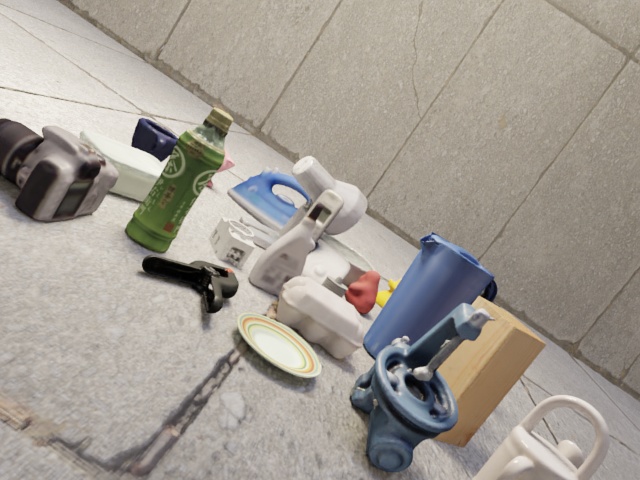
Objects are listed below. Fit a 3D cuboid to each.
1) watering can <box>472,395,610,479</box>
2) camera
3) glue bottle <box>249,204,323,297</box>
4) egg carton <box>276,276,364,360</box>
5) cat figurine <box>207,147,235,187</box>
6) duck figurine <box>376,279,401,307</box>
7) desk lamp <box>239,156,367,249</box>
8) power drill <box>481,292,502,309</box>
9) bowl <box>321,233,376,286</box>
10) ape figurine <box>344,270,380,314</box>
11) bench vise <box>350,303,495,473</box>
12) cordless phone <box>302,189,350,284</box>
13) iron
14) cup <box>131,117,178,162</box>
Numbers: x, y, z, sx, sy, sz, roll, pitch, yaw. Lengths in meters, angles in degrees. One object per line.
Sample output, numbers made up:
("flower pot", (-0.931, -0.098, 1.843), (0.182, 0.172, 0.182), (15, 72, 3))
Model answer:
("watering can", (0.271, 0.276, 0.705), (0.100, 0.194, 0.173), (38, 11, 19))
("camera", (-0.352, -0.104, 0.742), (0.137, 0.100, 0.143), (35, 10, 2))
("glue bottle", (-0.045, 0.013, 0.965), (0.078, 0.173, 0.037), (30, 11, -24))
("egg carton", (0.001, 0.121, 0.909), (0.150, 0.069, 0.107), (33, 11, -9))
("cat figurine", (-0.263, -0.194, 1.374), (0.067, 0.117, 0.127), (23, 16, -48))
("duck figurine", (0.194, 0.137, 1.388), (0.105, 0.086, 0.077), (33, 11, -10))
("desk lamp", (-0.029, -0.061, 1.235), (0.204, 0.213, 0.117), (28, 12, -31))
("power drill", (0.253, 0.150, 1.170), (0.229, 0.208, 0.076), (36, 11, 10))
("bowl", (0.043, 0.055, 1.317), (0.167, 0.074, 0.167), (33, 11, -7))
("ape figurine", (0.096, 0.104, 1.213), (0.078, 0.092, 0.076), (28, 12, -33))
("bench vise", (0.117, 0.151, 0.720), (0.122, 0.219, 0.207), (30, 11, -24))
("cordless phone", (0.010, 0.004, 1.142), (0.147, 0.185, 0.094), (36, 10, 7))
("iron", (-0.092, -0.101, 1.417), (0.258, 0.141, 0.119), (35, 10, 4))
("cup", (-0.336, -0.177, 1.135), (0.092, 0.095, 0.117), (28, 12, -30))
